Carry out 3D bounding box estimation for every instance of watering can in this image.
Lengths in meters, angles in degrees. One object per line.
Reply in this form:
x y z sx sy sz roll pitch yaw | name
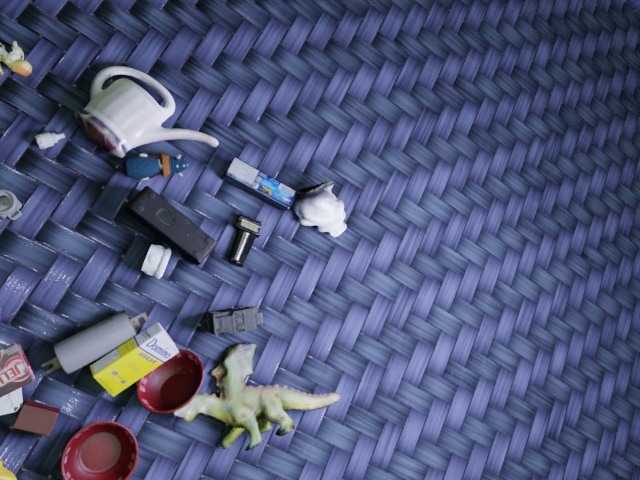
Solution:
-0.442 -0.290 1.271 0.348 0.102 0.227 39 69 5 | watering can

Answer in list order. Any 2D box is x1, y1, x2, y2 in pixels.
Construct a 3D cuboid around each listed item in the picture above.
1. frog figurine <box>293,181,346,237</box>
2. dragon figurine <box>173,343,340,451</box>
0.004 -0.072 1.440 0.137 0.124 0.158 -19 102 9 | frog figurine
-0.165 0.380 1.313 0.413 0.120 0.244 -18 82 -25 | dragon figurine
